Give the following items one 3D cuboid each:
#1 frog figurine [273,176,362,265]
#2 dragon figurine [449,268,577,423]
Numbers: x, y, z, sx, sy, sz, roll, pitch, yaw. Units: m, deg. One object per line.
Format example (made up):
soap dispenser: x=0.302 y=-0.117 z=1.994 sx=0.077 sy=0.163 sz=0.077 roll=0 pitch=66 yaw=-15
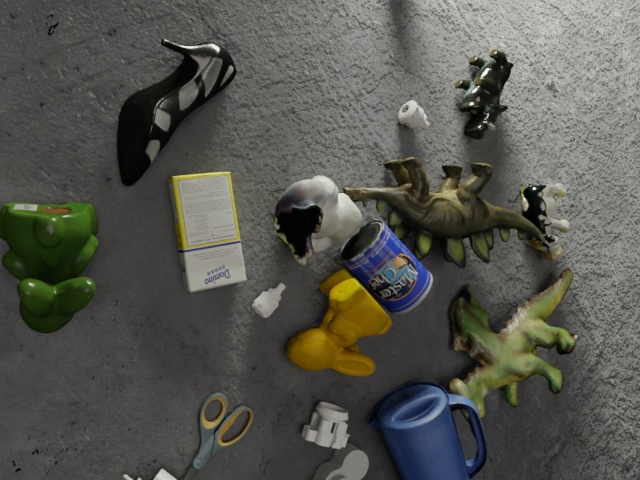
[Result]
frog figurine: x=0.003 y=-0.044 z=0.864 sx=0.161 sy=0.123 sz=0.135 roll=-30 pitch=128 yaw=-51
dragon figurine: x=0.372 y=0.179 z=1.035 sx=0.241 sy=0.120 sz=0.418 roll=33 pitch=64 yaw=-12
